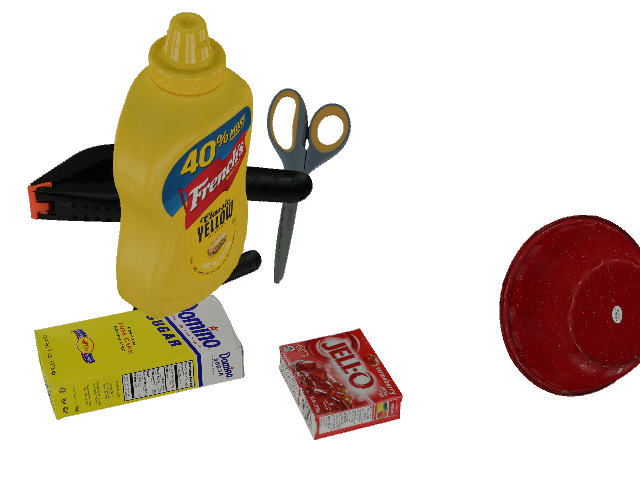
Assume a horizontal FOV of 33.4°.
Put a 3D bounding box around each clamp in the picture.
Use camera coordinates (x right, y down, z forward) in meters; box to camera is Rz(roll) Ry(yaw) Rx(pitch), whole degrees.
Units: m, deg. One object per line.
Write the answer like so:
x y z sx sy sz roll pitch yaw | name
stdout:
-0.122 -0.051 0.839 0.209 0.036 0.165 -22 39 -33 | clamp
-0.147 0.049 1.223 0.120 0.039 0.171 -1 32 26 | clamp

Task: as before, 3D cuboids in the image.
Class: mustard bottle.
-0.078 -0.047 0.617 0.058 0.192 0.096 31 50 21 | mustard bottle

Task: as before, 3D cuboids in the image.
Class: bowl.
0.237 0.060 0.917 0.161 0.162 0.055 0 4 -21 | bowl

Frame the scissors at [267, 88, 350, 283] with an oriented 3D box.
-0.010 -0.060 1.097 0.096 0.202 0.016 -6 -9 -5 | scissors

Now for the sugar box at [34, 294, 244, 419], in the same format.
-0.167 0.104 0.986 0.176 0.048 0.093 -13 34 -17 | sugar box

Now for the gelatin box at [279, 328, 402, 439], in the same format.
0.014 0.112 0.852 0.073 0.030 0.089 -10 37 -17 | gelatin box
